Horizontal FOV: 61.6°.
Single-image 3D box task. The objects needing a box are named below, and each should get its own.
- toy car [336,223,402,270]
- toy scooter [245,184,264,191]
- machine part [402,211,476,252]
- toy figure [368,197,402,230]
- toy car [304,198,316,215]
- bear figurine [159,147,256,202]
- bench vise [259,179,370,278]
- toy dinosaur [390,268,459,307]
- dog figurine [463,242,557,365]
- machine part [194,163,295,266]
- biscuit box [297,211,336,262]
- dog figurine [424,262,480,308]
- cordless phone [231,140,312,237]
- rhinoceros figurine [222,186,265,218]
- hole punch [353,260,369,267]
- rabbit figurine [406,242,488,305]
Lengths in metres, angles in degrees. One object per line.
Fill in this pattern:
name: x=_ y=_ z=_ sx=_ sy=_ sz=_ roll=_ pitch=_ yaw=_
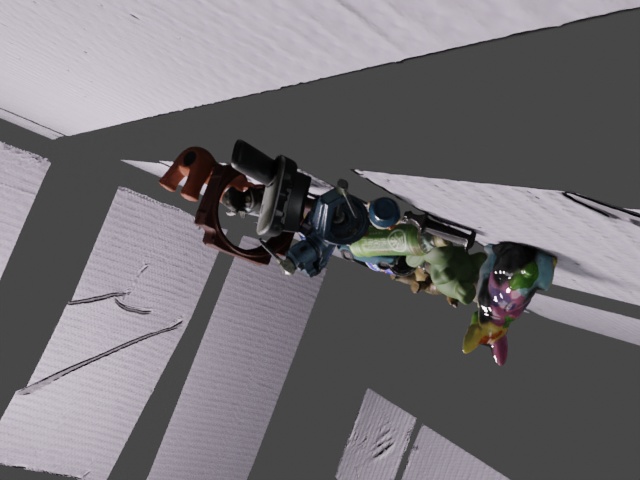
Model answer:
toy car: x=0.118 y=-0.004 z=1.255 sx=0.162 sy=0.109 sz=0.102 roll=21 pitch=141 yaw=28
toy scooter: x=-0.100 y=-0.091 z=1.385 sx=0.183 sy=0.075 sz=0.135 roll=30 pitch=159 yaw=-28
machine part: x=0.221 y=-0.020 z=1.000 sx=0.139 sy=0.039 sz=0.084 roll=22 pitch=171 yaw=8
toy figure: x=0.119 y=-0.048 z=1.009 sx=0.064 sy=0.058 sz=0.154 roll=59 pitch=-177 yaw=7
toy car: x=0.015 y=-0.070 z=1.246 sx=0.089 sy=0.053 sz=0.202 roll=41 pitch=165 yaw=-34
bear figurine: x=-0.254 y=-0.134 z=1.259 sx=0.120 sy=0.132 sz=0.195 roll=25 pitch=173 yaw=31
bench vise: x=0.010 y=-0.030 z=1.042 sx=0.129 sy=0.224 sz=0.240 roll=58 pitch=159 yaw=22
toy dinosaur: x=0.311 y=0.102 z=1.573 sx=0.198 sy=0.105 sz=0.472 roll=24 pitch=-169 yaw=-17
dog figurine: x=0.344 y=0.123 z=1.005 sx=0.108 sy=0.219 sz=0.191 roll=18 pitch=177 yaw=-1
machine part: x=-0.144 y=-0.059 z=1.130 sx=0.201 sy=0.201 sz=0.087 roll=23 pitch=173 yaw=-26
biscuit box: x=-0.003 y=-0.004 z=1.302 sx=0.063 sy=0.059 sz=0.202 roll=27 pitch=170 yaw=13
dog figurine: x=0.357 y=0.098 z=1.292 sx=0.190 sy=0.121 sz=0.172 roll=24 pitch=175 yaw=-29
cordless phone: x=-0.100 y=-0.085 z=0.923 sx=0.089 sy=0.146 sz=0.184 roll=11 pitch=175 yaw=26
rhinoceros figurine: x=-0.145 y=-0.091 z=1.247 sx=0.112 sy=0.073 sz=0.190 roll=-8 pitch=175 yaw=31
hole punch: x=0.122 y=0.004 z=1.604 sx=0.142 sy=0.092 sz=0.116 roll=21 pitch=-152 yaw=-47
rabbit figurine: x=0.272 y=0.035 z=1.174 sx=0.159 sy=0.121 sz=0.170 roll=27 pitch=164 yaw=48
